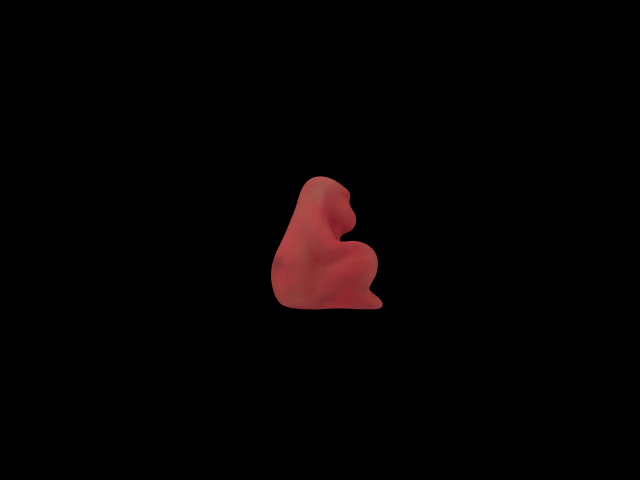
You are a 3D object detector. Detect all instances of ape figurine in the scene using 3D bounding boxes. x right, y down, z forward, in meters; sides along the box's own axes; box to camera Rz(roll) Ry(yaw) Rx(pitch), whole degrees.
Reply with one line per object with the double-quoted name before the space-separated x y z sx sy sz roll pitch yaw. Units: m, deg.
"ape figurine" 0.004 0.001 0.400 0.076 0.092 0.077 0 0 -9
